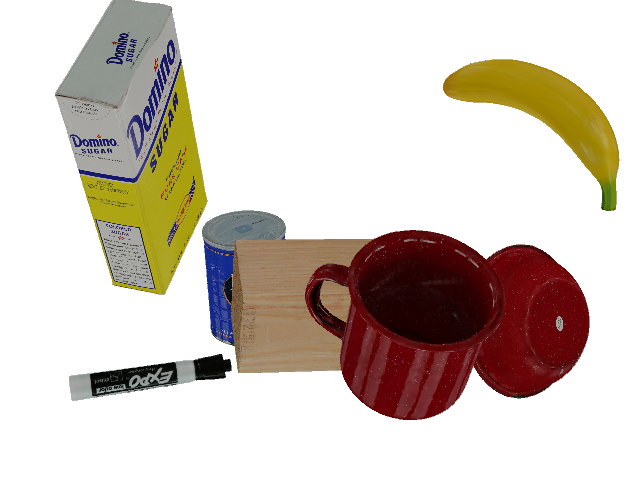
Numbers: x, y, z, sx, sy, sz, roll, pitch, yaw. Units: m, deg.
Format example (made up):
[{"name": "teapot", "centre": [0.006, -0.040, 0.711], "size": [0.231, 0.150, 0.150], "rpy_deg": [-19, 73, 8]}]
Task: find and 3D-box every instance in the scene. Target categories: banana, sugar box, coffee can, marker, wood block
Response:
[{"name": "banana", "centre": [0.170, -0.103, 0.844], "size": [0.037, 0.070, 0.198], "rpy_deg": [3, 32, -43]}, {"name": "sugar box", "centre": [-0.115, -0.055, 0.685], "size": [0.048, 0.093, 0.176], "rpy_deg": [12, -38, 9]}, {"name": "coffee can", "centre": [-0.092, 0.047, 1.334], "size": [0.103, 0.140, 0.103], "rpy_deg": [-2, 26, 1]}, {"name": "marker", "centre": [-0.127, 0.102, 0.804], "size": [0.121, 0.020, 0.020], "rpy_deg": [-7, 1, -12]}, {"name": "wood block", "centre": [0.025, 0.058, 0.975], "size": [0.206, 0.090, 0.091], "rpy_deg": [-1, 33, -10]}]

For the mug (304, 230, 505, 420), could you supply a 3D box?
[{"name": "mug", "centre": [0.045, 0.051, 0.647], "size": [0.117, 0.081, 0.093], "rpy_deg": [19, 46, 8]}]

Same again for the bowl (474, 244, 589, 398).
[{"name": "bowl", "centre": [0.225, 0.084, 1.098], "size": [0.161, 0.162, 0.055], "rpy_deg": [0, -1, -34]}]
